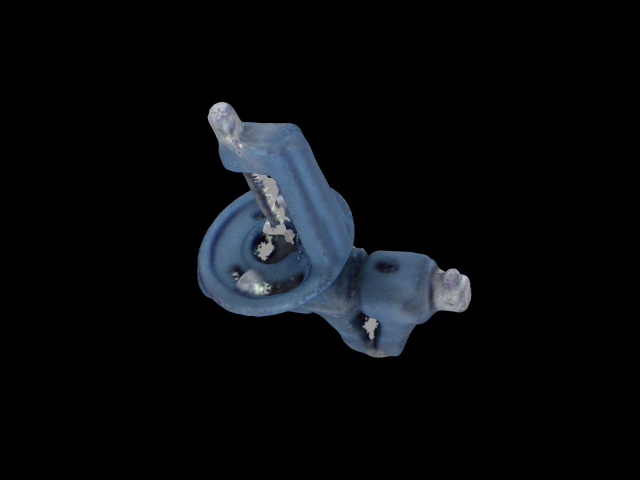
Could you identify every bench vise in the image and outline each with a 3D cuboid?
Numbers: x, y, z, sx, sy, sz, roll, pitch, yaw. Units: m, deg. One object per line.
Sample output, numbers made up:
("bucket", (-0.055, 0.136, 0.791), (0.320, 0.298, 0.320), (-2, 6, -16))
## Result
("bench vise", (0.004, -0.009, 0.407), (0.207, 0.220, 0.121), (-2, 56, -1))
